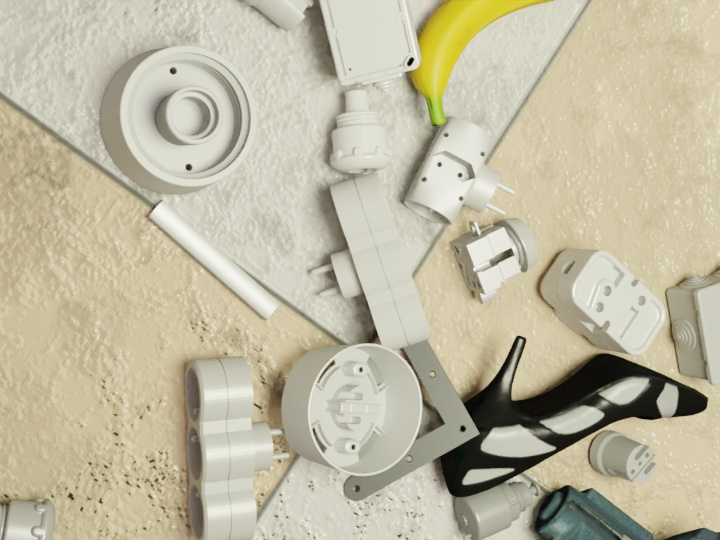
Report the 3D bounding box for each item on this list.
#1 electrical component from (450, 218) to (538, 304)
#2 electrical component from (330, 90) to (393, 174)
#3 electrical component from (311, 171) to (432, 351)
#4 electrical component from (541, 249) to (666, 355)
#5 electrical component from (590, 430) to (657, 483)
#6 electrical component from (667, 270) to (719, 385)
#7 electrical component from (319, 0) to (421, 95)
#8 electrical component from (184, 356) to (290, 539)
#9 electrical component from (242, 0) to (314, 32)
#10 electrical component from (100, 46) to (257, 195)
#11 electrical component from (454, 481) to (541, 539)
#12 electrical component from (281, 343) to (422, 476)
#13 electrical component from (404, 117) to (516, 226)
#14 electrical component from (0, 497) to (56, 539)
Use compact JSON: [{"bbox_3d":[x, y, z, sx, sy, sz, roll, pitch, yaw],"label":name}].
[{"bbox_3d":[0.112,-0.013,0.885,0.055,0.048,0.066,-25,102,-13],"label":"electrical component"},{"bbox_3d":[-0.001,-0.107,0.831,0.048,0.048,0.062,-3,86,-23],"label":"electrical component"},{"bbox_3d":[0.000,0.000,0.834,0.074,0.052,0.138,-18,101,3],"label":"electrical component"},{"bbox_3d":[0.205,0.026,0.918,0.095,0.059,0.053,40,77,-20],"label":"electrical component"},{"bbox_3d":[0.231,0.165,0.944,0.040,0.046,0.040,-3,96,-27],"label":"electrical component"},{"bbox_3d":[0.333,0.049,0.981,0.100,0.048,0.099,-15,99,-22],"label":"electrical component"},{"bbox_3d":[0.010,-0.181,0.815,0.062,0.061,0.096,-12,104,8],"label":"electrical component"},{"bbox_3d":[-0.087,0.133,0.801,0.074,0.052,0.138,-3,94,-23],"label":"electrical component"},{"bbox_3d":[-0.063,-0.206,0.801,0.046,0.040,0.040,37,78,-27],"label":"electrical component"},{"bbox_3d":[-0.125,-0.108,0.767,0.108,0.060,0.108,-1,93,-24],"label":"electrical component"},{"bbox_3d":[0.116,0.197,0.900,0.078,0.040,0.040,-18,100,-22],"label":"electrical component"},{"bbox_3d":[-0.009,0.104,0.818,0.099,0.064,0.099,-1,91,-47],"label":"electrical component"},{"bbox_3d":[0.087,-0.071,0.865,0.079,0.043,0.077,27,82,-5],"label":"electrical component"},{"bbox_3d":[-0.244,0.179,0.741,0.062,0.048,0.048,11,89,-17],"label":"electrical component"}]
